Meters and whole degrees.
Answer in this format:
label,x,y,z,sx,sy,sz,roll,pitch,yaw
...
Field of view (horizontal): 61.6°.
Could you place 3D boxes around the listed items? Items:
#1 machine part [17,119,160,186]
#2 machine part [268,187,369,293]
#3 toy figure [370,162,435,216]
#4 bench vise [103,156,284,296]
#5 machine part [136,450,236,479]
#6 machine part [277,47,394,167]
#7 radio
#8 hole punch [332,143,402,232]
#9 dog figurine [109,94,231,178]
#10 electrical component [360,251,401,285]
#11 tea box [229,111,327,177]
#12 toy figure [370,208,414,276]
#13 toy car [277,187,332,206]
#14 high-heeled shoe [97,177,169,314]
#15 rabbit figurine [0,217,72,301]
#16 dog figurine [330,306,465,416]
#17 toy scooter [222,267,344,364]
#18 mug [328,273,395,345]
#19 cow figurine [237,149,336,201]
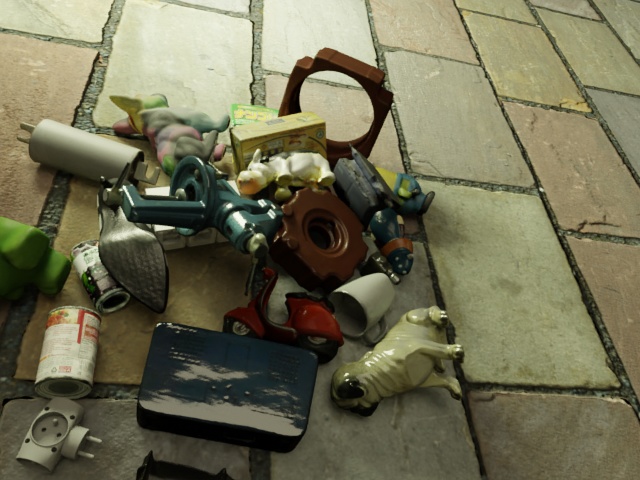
label,x,y,z,sx,sy,sz,roll,pitch,yaw
machine part,-0.393,-0.141,0.912,0.243,0.079,0.079,19,49,-5
machine part,-0.002,-0.003,0.888,0.179,0.056,0.179,17,55,-27
toy figure,0.129,-0.096,1.048,0.180,0.082,0.089,23,49,-3
bench vise,-0.182,-0.041,0.773,0.240,0.128,0.224,2,44,-42
machine part,-0.158,0.307,0.648,0.139,0.039,0.084,24,54,-1
machine part,0.030,-0.259,1.063,0.201,0.201,0.087,24,36,1
radio,-0.124,0.199,0.726,0.230,0.073,0.131,12,50,-7
hole punch,0.072,-0.086,0.947,0.092,0.115,0.142,-33,71,11
dog figurine,-0.284,-0.186,0.969,0.219,0.108,0.191,16,51,0
electrical component,0.098,0.051,0.927,0.021,0.063,0.094,-26,63,-33
tea box,-0.076,-0.172,1.002,0.170,0.098,0.068,-16,36,-22
toy figure,0.135,0.003,0.979,0.058,0.064,0.154,3,49,-28
toy car,-0.050,-0.051,0.968,0.089,0.053,0.202,40,48,10
high-heeled shoe,-0.283,0.009,0.823,0.086,0.145,0.249,-22,78,-11
rabbit figurine,-0.451,0.054,0.710,0.159,0.121,0.170,22,63,5
dog figurine,0.103,0.174,0.816,0.191,0.121,0.172,-7,19,-3
toy scooter,-0.050,0.109,0.820,0.184,0.075,0.135,11,55,-6
mug,0.080,0.106,0.870,0.107,0.081,0.109,-34,92,-43
cow figurine,-0.065,-0.122,0.938,0.167,0.068,0.098,-1,54,-22
